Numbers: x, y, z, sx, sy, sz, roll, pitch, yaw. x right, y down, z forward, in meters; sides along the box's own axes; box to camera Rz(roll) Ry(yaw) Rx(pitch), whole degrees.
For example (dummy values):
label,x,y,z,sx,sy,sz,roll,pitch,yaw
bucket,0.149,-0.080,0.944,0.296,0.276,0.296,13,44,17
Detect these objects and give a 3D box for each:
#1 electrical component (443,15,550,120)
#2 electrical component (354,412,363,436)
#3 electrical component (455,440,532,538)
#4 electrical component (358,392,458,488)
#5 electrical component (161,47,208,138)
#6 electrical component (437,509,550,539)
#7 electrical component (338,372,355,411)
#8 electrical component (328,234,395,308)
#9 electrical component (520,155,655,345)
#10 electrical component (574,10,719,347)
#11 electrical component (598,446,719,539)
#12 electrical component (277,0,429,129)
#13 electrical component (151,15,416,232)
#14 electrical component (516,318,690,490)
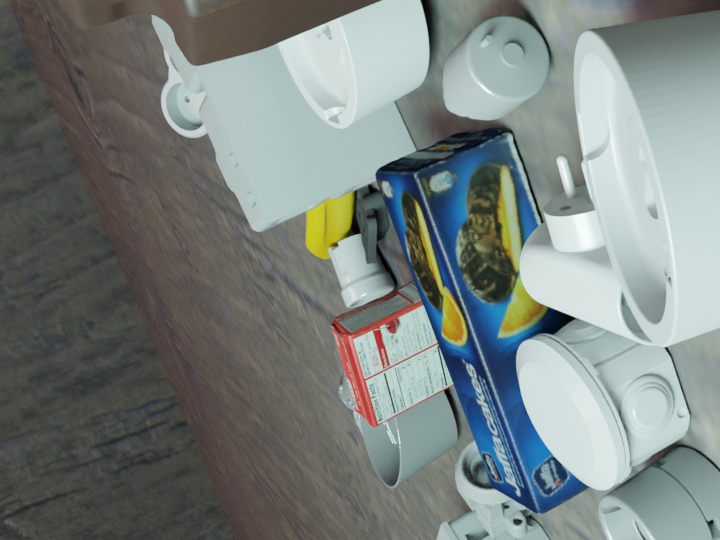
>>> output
label,x,y,z,sx,sy,sz,roll,pitch,yaw
electrical component,0.058,-0.090,0.504,0.040,0.040,0.078,65,163,1
electrical component,0.020,0.146,0.967,0.061,0.035,0.035,67,163,-14
electrical component,0.090,0.144,0.731,0.066,0.048,0.055,52,167,37
electrical component,0.030,0.109,0.829,0.099,0.064,0.099,55,161,30
electrical component,-0.116,-0.180,0.860,0.052,0.074,0.138,19,119,20
electrical component,0.127,0.261,0.759,0.186,0.060,0.105,56,161,27
electrical component,0.007,0.088,0.906,0.048,0.048,0.062,55,154,31
electrical component,0.000,0.000,0.811,0.040,0.040,0.046,126,123,-71
electrical component,0.103,-0.013,0.470,0.077,0.043,0.079,26,138,65
electrical component,0.116,-0.034,0.357,0.108,0.060,0.108,-14,-90,-87
electrical component,0.148,0.120,0.516,0.055,0.047,0.055,55,161,30
electrical component,-0.003,-0.138,0.585,0.108,0.060,0.108,55,160,30
electrical component,-0.056,-0.130,0.678,0.186,0.105,0.060,65,164,-1
electrical component,0.116,0.061,0.524,0.080,0.051,0.080,55,161,29
